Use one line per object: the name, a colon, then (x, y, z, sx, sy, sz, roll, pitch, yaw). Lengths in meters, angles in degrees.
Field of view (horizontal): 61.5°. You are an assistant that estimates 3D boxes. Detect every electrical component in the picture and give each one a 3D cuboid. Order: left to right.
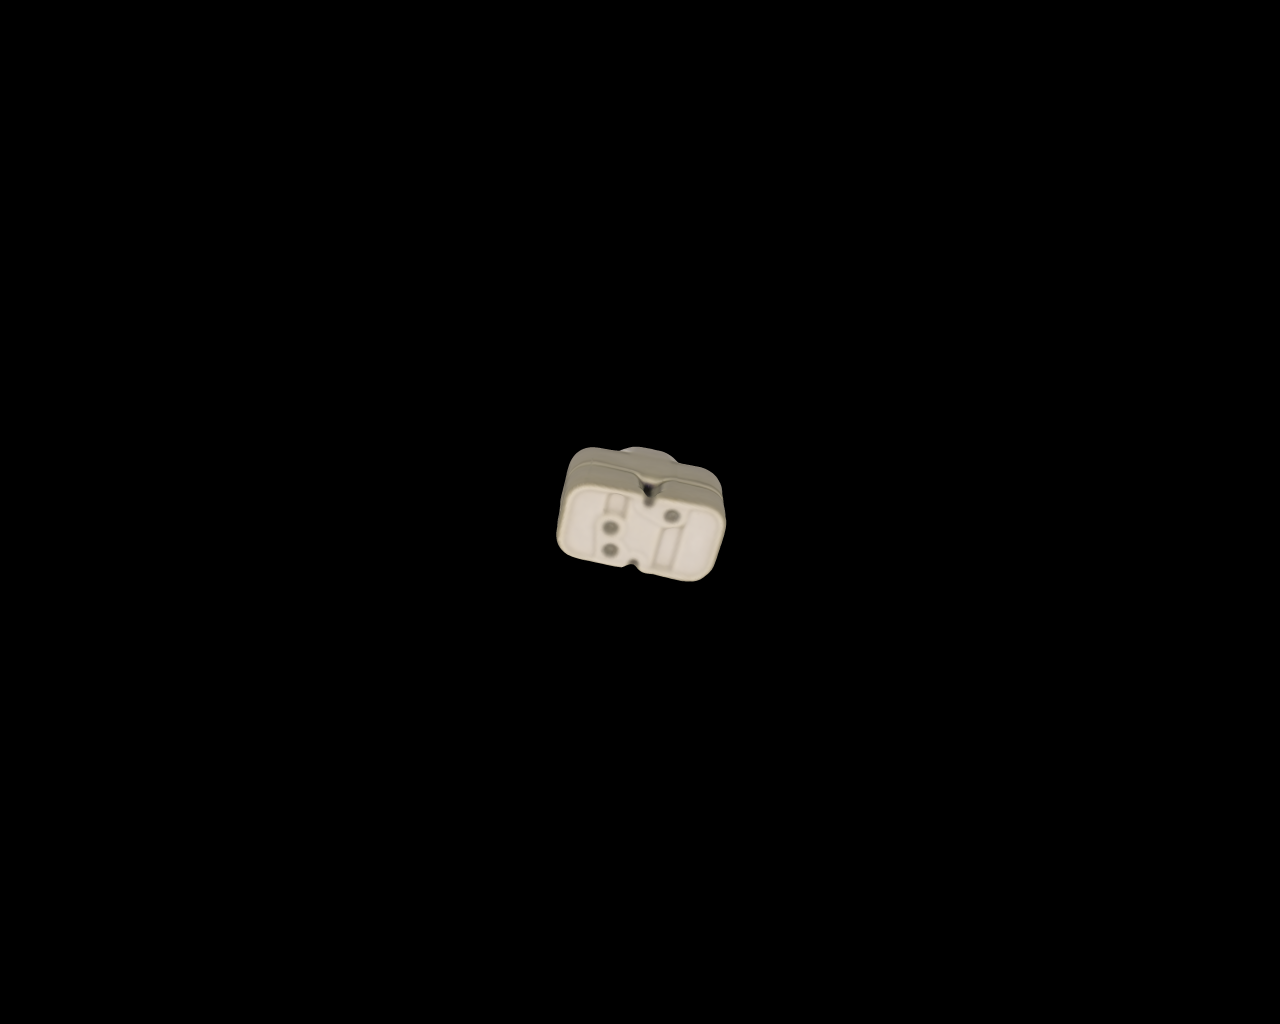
electrical component: (0.001, -0.003, 0.650, 0.095, 0.053, 0.059, 11, 30, -7)
